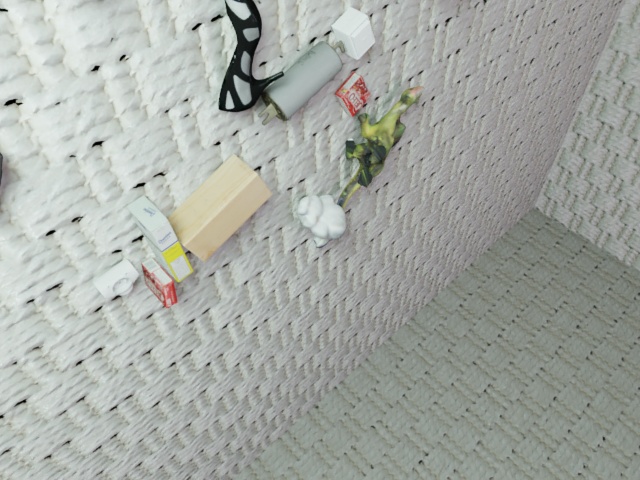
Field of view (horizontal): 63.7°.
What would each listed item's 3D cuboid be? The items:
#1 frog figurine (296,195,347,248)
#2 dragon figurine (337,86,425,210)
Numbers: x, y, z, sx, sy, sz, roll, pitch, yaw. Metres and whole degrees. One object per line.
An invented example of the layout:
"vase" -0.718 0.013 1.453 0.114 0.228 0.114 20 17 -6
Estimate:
"frog figurine" 0.004 -0.070 1.382 0.156 0.123 0.140 68 32 -48
"dragon figurine" 0.171 -0.252 1.434 0.246 0.123 0.401 -32 156 -46
